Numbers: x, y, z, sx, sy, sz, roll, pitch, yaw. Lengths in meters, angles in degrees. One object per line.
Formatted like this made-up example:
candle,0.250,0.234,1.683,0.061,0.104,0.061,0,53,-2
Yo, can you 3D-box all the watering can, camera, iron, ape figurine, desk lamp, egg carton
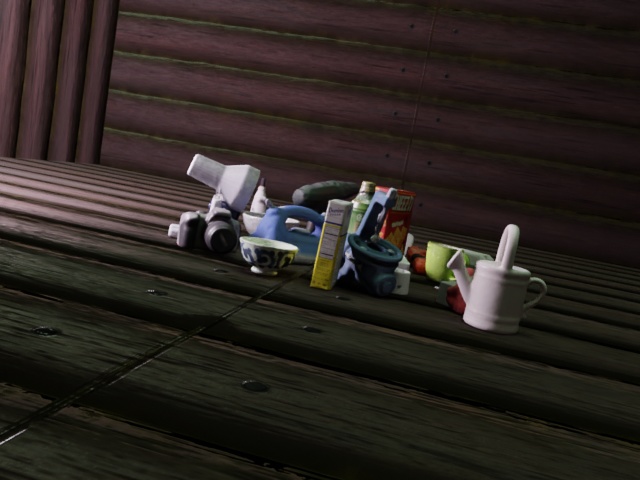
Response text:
watering can,0.325,0.065,1.053,0.173,0.194,0.101,9,7,-10
camera,-0.246,-0.022,1.311,0.143,0.101,0.136,8,7,-19
iron,-0.042,-0.018,1.404,0.259,0.141,0.118,5,9,-35
ape figurine,0.293,0.101,1.142,0.077,0.092,0.076,12,7,14
desk lamp,-0.267,-0.102,1.458,0.203,0.213,0.117,8,7,-15
egg carton,0.440,0.068,1.706,0.149,0.069,0.108,16,9,38

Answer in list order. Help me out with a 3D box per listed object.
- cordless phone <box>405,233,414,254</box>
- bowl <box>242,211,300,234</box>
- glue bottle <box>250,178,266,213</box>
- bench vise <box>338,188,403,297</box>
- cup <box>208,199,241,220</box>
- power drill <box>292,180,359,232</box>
cordless phone,0.222,-0.038,1.765,0.147,0.185,0.094,12,7,13
bowl,-0.143,-0.031,1.634,0.167,0.075,0.167,10,7,-1
glue bottle,-0.189,-0.109,1.791,0.037,0.173,0.078,7,8,-24
bench vise,0.091,-0.009,1.205,0.206,0.220,0.122,16,9,40
cup,-0.277,-0.063,1.614,0.091,0.095,0.118,14,8,26
power drill,0.013,-0.070,1.623,0.230,0.208,0.075,3,10,-46
